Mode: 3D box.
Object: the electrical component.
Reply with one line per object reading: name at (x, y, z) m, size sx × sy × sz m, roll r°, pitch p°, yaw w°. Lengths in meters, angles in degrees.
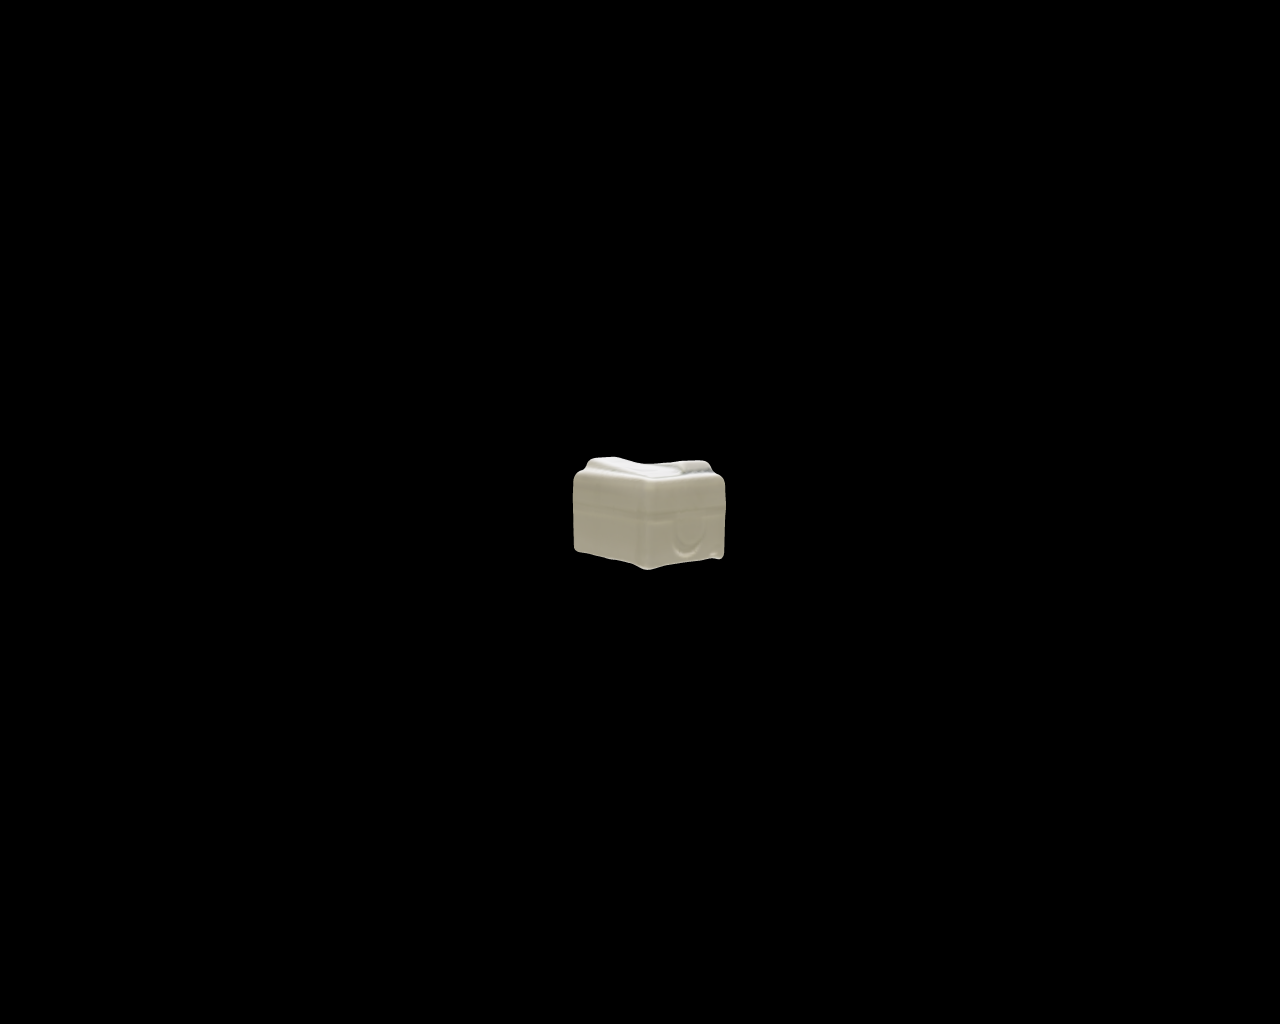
electrical component at (0.001, -0.003, 0.650) m, size 0.062 × 0.061 × 0.096 m, roll -5°, pitch 9°, yaw -35°
